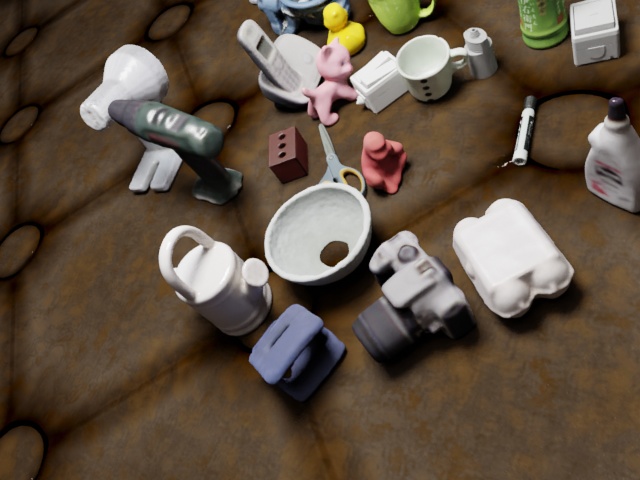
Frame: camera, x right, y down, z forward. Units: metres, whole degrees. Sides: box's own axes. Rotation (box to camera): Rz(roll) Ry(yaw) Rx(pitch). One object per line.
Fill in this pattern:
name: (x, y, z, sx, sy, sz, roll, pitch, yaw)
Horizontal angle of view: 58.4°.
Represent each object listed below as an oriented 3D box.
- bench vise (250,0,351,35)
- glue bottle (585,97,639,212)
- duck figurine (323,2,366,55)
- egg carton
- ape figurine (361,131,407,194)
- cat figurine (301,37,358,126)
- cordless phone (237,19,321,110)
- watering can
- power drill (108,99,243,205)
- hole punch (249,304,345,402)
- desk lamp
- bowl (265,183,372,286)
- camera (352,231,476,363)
bench vise: (-0.067, -0.502, 1.128, 0.207, 0.220, 0.121, -11, 54, 23)
glue bottle: (0.341, -0.102, 0.657, 0.037, 0.174, 0.077, -47, 49, -8)
duck figurine: (0.038, -0.409, 1.096, 0.077, 0.086, 0.104, -30, 49, 7)
egg carton: (0.230, 0.021, 0.702, 0.107, 0.070, 0.150, -30, 49, 7)
ape figurine: (0.091, -0.125, 0.865, 0.078, 0.092, 0.076, -37, 48, 1)
cat figurine: (0.015, -0.286, 1.002, 0.067, 0.118, 0.128, 32, 77, 40)
cordless phone: (-0.073, -0.344, 1.045, 0.093, 0.186, 0.147, 0, 59, 29)
watering can: (-0.149, 0.050, 0.807, 0.172, 0.195, 0.101, -20, 51, 16)
power drill: (-0.235, -0.154, 0.987, 0.228, 0.209, 0.076, 15, 67, 35)
hole punch: (-0.041, 0.142, 0.753, 0.100, 0.091, 0.109, 31, 76, 40)
desk lamp: (-0.350, -0.233, 1.102, 0.117, 0.214, 0.203, -2, 58, 28)
bowl: (0.008, 0.003, 0.834, 0.167, 0.075, 0.167, -14, 53, 20)
camera: (0.098, 0.075, 0.717, 0.137, 0.101, 0.142, -37, 48, 1)
